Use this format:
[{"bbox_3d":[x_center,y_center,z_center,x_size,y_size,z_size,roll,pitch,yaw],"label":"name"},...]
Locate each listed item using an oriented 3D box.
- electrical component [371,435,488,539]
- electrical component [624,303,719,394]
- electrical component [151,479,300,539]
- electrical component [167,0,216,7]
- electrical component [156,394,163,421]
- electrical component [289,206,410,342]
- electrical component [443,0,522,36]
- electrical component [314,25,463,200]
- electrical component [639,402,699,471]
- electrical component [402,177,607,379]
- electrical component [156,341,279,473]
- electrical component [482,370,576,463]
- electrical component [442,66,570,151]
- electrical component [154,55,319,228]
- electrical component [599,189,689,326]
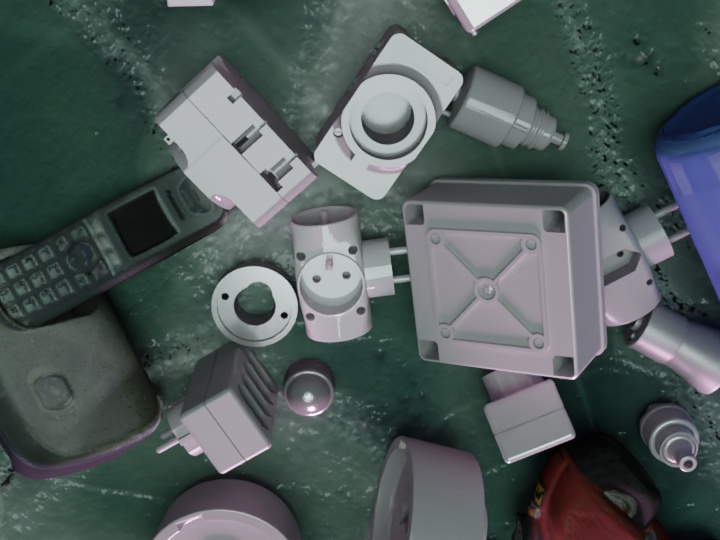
[{"bbox_3d":[0.049,0.167,0.707,0.060,0.108,0.108,9,109,-11],"label":"electrical component"},{"bbox_3d":[0.207,0.047,0.701,0.065,0.044,0.044,27,106,-5],"label":"electrical component"},{"bbox_3d":[-0.091,0.195,0.736,0.108,0.060,0.108,0,109,0],"label":"electrical component"},{"bbox_3d":[-0.079,-0.178,0.588,0.062,0.096,0.061,-1,109,0],"label":"electrical component"},{"bbox_3d":[-0.162,0.092,0.708,0.062,0.043,0.043,-3,109,-1],"label":"electrical component"},{"bbox_3d":[0.000,0.000,0.678,0.079,0.044,0.077,-7,109,2],"label":"electrical component"},{"bbox_3d":[0.084,-0.186,0.607,0.096,0.061,0.061,-32,107,10],"label":"electrical component"},{"bbox_3d":[0.016,-0.094,0.641,0.050,0.055,0.089,32,105,-11],"label":"electrical component"},{"bbox_3d":[0.208,0.113,0.712,0.035,0.061,0.035,0,109,-1],"label":"electrical component"},{"bbox_3d":[0.088,0.003,0.652,0.109,0.056,0.108,5,112,32],"label":"electrical component"},{"bbox_3d":[-0.098,0.094,0.689,0.076,0.083,0.047,-30,107,9],"label":"electrical component"},{"bbox_3d":[0.104,0.081,0.702,0.047,0.066,0.076,-23,79,7],"label":"electrical component"},{"bbox_3d":[0.089,-0.093,0.650,0.078,0.040,0.040,22,107,-9],"label":"electrical component"},{"bbox_3d":[-0.076,-0.075,0.648,0.056,0.050,0.089,-40,105,12],"label":"electrical component"},{"bbox_3d":[0.170,-0.016,0.677,0.079,0.043,0.077,-28,107,8],"label":"electrical component"}]
